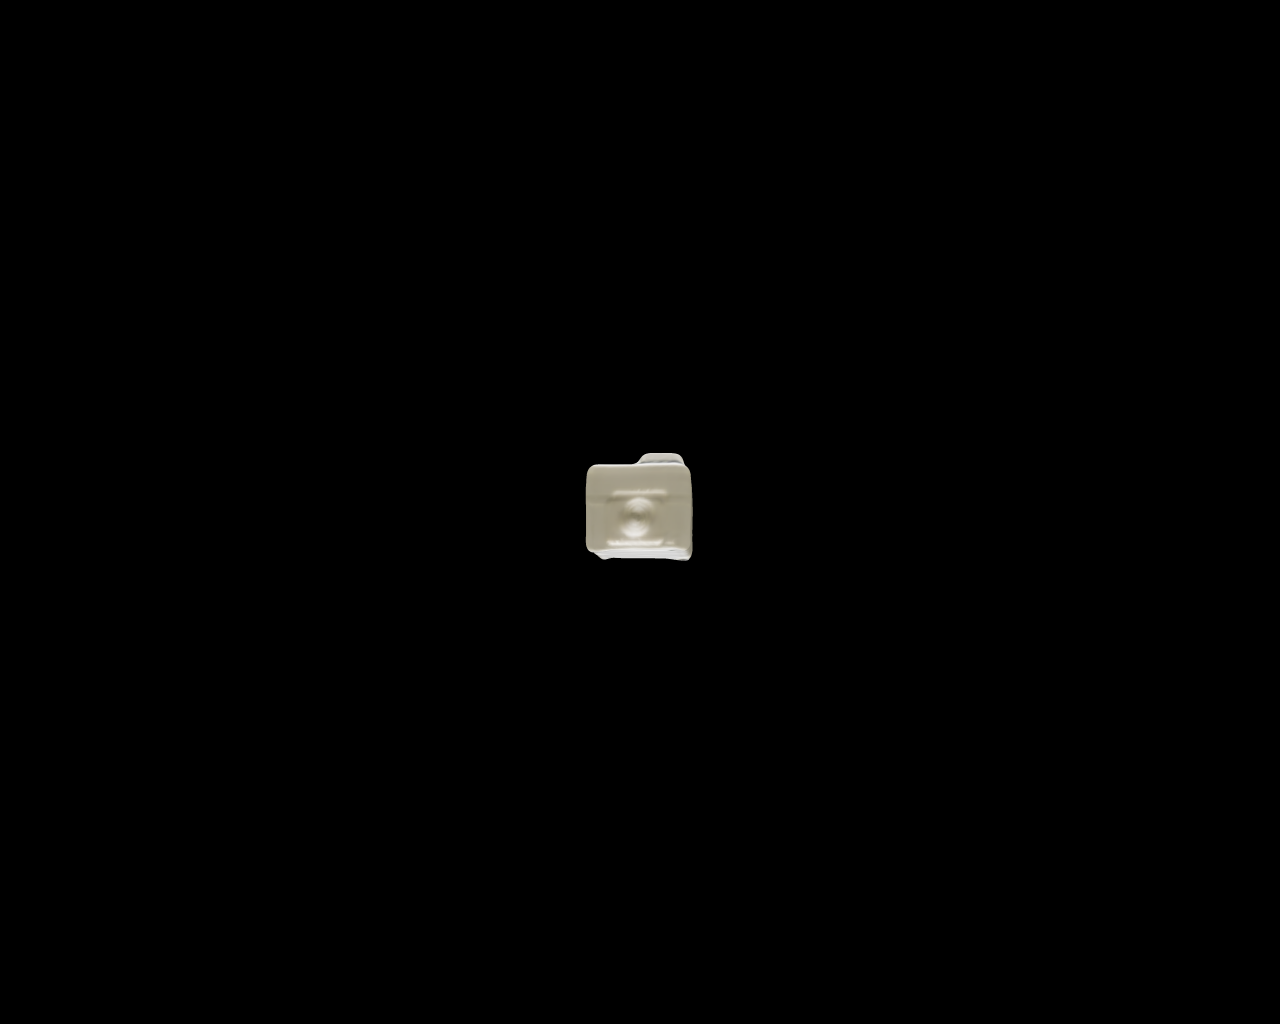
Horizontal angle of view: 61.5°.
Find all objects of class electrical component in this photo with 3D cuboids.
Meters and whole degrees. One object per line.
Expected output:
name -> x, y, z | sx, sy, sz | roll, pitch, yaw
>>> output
electrical component -> 0.001, -0.003, 0.650 | 0.062, 0.061, 0.096 | 0, -7, 4
